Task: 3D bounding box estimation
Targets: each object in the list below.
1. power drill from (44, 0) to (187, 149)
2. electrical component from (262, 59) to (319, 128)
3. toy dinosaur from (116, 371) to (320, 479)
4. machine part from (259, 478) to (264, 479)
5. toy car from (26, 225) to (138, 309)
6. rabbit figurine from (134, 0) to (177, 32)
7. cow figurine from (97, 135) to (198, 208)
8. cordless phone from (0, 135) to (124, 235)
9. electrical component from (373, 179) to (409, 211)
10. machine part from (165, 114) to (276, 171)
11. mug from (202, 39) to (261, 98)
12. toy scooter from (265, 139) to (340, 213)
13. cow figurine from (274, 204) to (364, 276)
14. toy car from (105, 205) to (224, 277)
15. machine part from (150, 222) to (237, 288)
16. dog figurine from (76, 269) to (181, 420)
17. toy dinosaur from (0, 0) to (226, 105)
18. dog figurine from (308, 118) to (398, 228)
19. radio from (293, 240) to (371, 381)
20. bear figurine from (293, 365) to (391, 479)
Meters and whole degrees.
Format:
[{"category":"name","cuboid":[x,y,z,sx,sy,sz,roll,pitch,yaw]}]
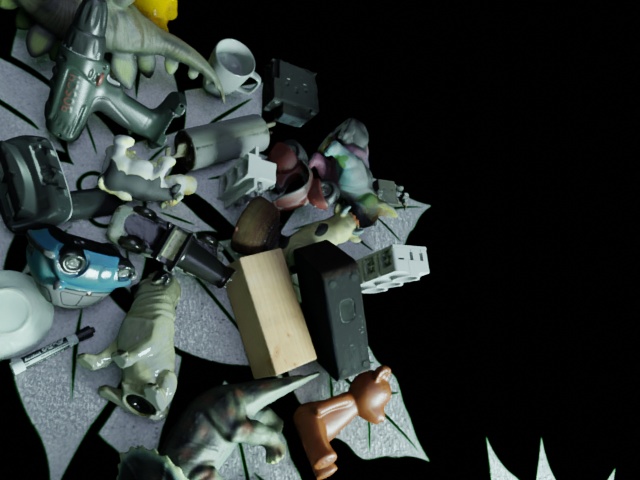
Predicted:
[{"category":"power drill","cuboid":[-0.326,-0.248,0.877,0.207,0.232,0.086,18,22,-46]},{"category":"electrical component","cuboid":[-0.063,-0.309,1.153,0.115,0.058,0.134,7,69,-30]},{"category":"toy dinosaur","cuboid":[-0.166,0.310,0.835,0.192,0.131,0.405,47,48,-12]},{"category":"machine part","cuboid":[-0.086,0.480,0.860,0.179,0.056,0.179,13,67,-32]},{"category":"toy car","cuboid":[-0.364,0.049,0.800,0.161,0.109,0.103,24,95,-51]},{"category":"rabbit figurine","cuboid":[-0.295,-0.465,0.980,0.122,0.173,0.162,35,62,-15]},{"category":"cow figurine","cuboid":[-0.287,-0.097,0.912,0.167,0.068,0.098,26,58,-36]},{"category":"cordless phone","cuboid":[-0.407,-0.093,0.845,0.184,0.089,0.146,-14,81,-48]},{"category":"electrical component","cuboid":[0.159,-0.103,1.235,0.102,0.045,0.078,11,70,-31]},{"category":"machine part","cuboid":[-0.183,-0.186,1.016,0.243,0.079,0.079,-25,88,-37]},{"category":"mug","cuboid":[-0.176,-0.322,1.050,0.109,0.107,0.081,22,63,-29]},{"category":"toy scooter","cuboid":[-0.062,-0.111,1.059,0.135,0.075,0.184,-36,66,-12]},{"category":"cow figurine","cuboid":[-0.002,-0.003,1.042,0.195,0.127,0.085,-31,95,-35]},{"category":"toy car","cuboid":[-0.257,0.005,0.912,0.201,0.056,0.073,26,67,-28]},{"category":"machine part","cuboid":[-0.204,0.033,0.885,0.139,0.039,0.084,32,57,-23]},{"category":"dog figurine","cuboid":[-0.255,0.160,0.844,0.190,0.121,0.172,-62,145,-50]},{"category":"toy dinosaur","cuboid":[-0.358,-0.361,0.891,0.471,0.198,0.105,14,26,-26]},{"category":"dog figurine","cuboid":[0.084,-0.132,1.163,0.219,0.108,0.191,48,51,-16]},{"category":"radio","cuboid":[0.023,0.126,0.955,0.073,0.131,0.229,-18,112,-20]},{"category":"bear figurine","cuboid":[0.056,0.315,0.951,0.196,0.120,0.132,-18,55,-14]}]
